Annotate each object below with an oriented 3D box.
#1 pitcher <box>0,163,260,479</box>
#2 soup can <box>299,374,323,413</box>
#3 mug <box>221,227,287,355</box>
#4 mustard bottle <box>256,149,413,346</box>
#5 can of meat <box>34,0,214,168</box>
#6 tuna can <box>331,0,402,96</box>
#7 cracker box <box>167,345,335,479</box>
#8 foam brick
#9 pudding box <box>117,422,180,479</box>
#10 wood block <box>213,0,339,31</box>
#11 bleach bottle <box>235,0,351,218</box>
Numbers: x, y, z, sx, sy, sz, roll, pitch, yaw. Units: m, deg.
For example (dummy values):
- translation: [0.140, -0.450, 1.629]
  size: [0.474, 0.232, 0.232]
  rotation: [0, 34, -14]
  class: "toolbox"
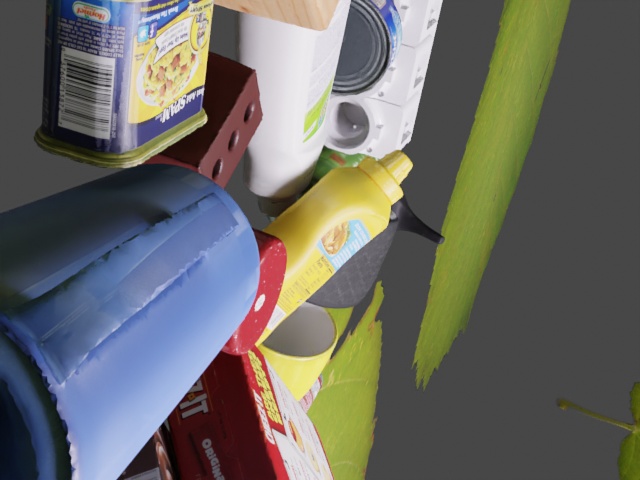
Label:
- translation: [-0.106, 0.036, 0.478]
  size: [0.242, 0.149, 0.145]
  rotation: [-45, 142, -66]
  class: "pitcher"
- translation: [-0.048, 0.156, 0.990]
  size: [0.068, 0.068, 0.102]
  rotation: [94, 21, -46]
  class: "soup can"
- translation: [-0.073, 0.017, 0.686]
  size: [0.117, 0.081, 0.093]
  rotation: [93, 21, -47]
  class: "mug"
- translation: [-0.006, 0.001, 0.809]
  size: [0.191, 0.058, 0.096]
  rotation: [-42, 159, -3]
  class: "mustard bottle"
- translation: [-0.093, -0.093, 0.522]
  size: [0.102, 0.057, 0.084]
  rotation: [-46, 150, -59]
  class: "can of meat"
- translation: [0.017, -0.153, 0.793]
  size: [0.033, 0.086, 0.086]
  rotation: [-55, 159, -51]
  class: "tuna can"
- translation: [-0.040, 0.177, 0.781]
  size: [0.213, 0.072, 0.164]
  rotation: [61, 7, -54]
  class: "cracker box"
- translation: [-0.074, -0.066, 0.635]
  size: [0.053, 0.051, 0.078]
  rotation: [83, 29, -61]
  class: "foam brick"
- translation: [-0.107, 0.171, 0.699]
  size: [0.113, 0.039, 0.090]
  rotation: [-108, 179, -47]
  class: "pudding box"
- translation: [-0.037, -0.197, 0.524]
  size: [0.206, 0.090, 0.091]
  rotation: [61, 49, -71]
  class: "wood block"
- translation: [-0.024, -0.112, 0.745]
  size: [0.102, 0.068, 0.251]
  rotation: [-54, 161, -43]
  class: "bleach bottle"
